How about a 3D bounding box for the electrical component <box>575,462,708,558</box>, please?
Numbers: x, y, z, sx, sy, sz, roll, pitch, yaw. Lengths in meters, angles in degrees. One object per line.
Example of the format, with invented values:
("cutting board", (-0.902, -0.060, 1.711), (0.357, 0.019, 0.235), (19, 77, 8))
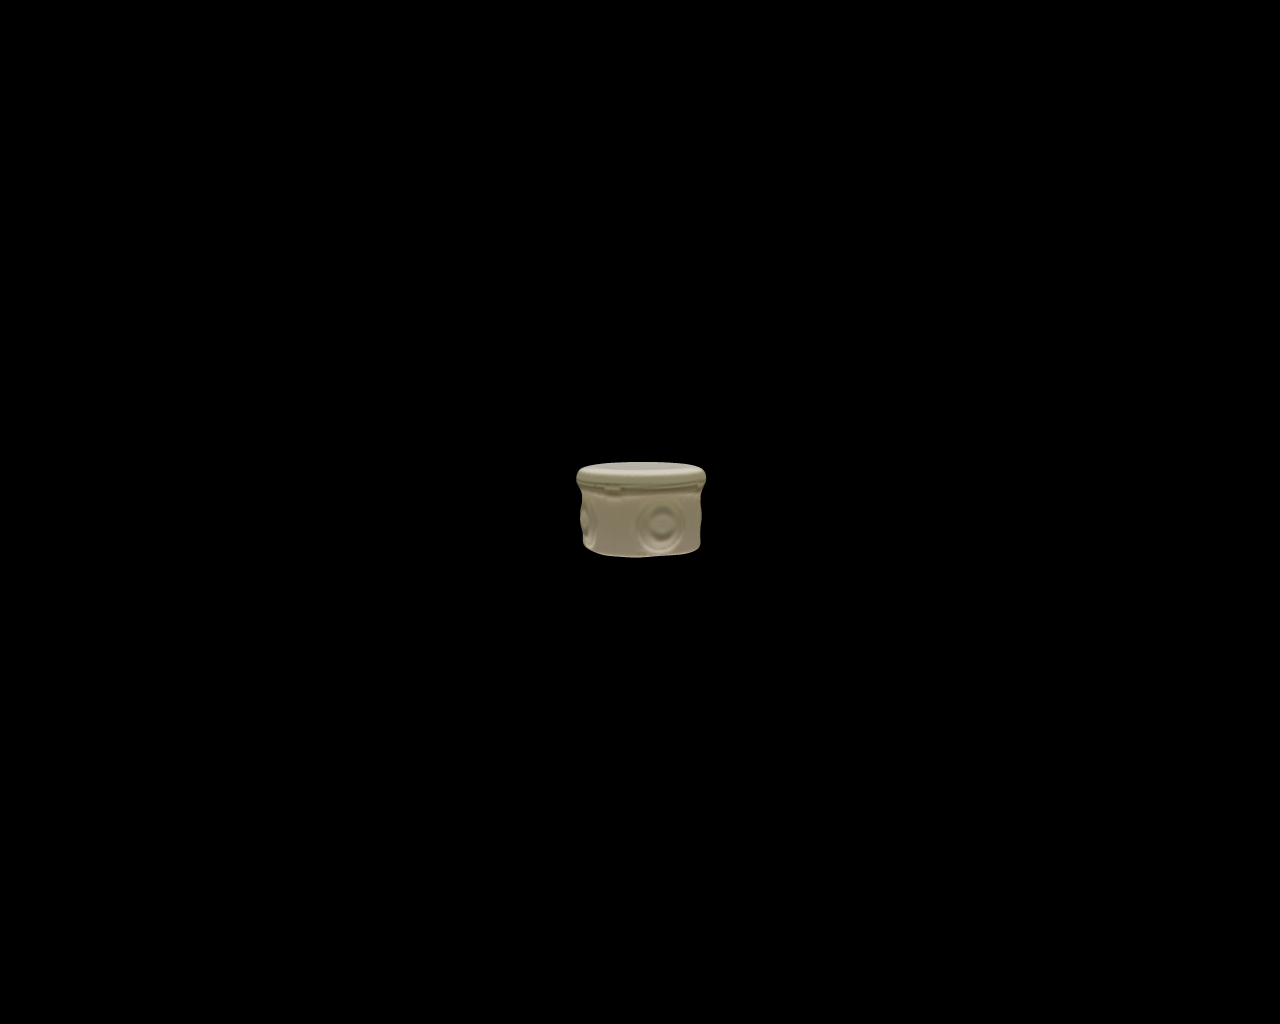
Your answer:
("electrical component", (0.001, -0.003, 0.650), (0.080, 0.051, 0.080), (0, 7, 0))
